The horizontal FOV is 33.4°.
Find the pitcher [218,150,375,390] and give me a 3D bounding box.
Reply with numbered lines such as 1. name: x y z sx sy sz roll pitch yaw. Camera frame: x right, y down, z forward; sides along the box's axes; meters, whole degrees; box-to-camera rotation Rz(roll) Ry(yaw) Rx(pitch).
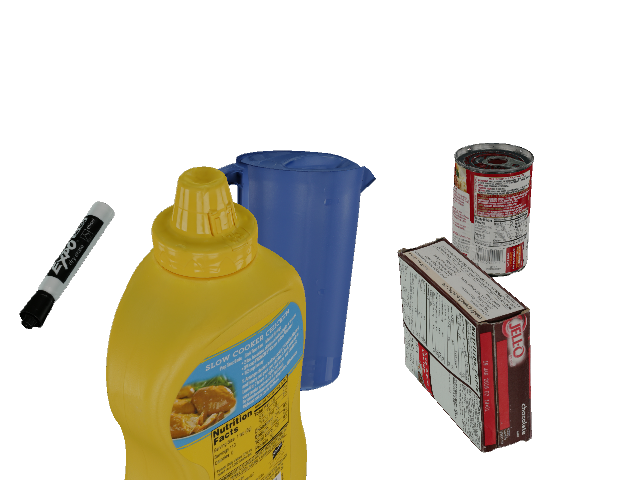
1. pitcher: -0.037 0.029 1.117 0.149 0.243 0.144 8 14 21

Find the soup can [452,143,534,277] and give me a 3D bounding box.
1. soup can: 0.151 -0.027 0.939 0.068 0.102 0.068 -2 24 1

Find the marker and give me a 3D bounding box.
1. marker: -0.194 0.019 0.818 0.020 0.121 0.020 16 -37 13

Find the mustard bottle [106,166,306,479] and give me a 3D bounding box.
1. mustard bottle: -0.046 0.057 0.449 0.058 0.192 0.096 26 40 33

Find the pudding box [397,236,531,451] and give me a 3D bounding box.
1. pudding box: 0.087 0.061 0.654 0.039 0.090 0.114 -14 27 -18
